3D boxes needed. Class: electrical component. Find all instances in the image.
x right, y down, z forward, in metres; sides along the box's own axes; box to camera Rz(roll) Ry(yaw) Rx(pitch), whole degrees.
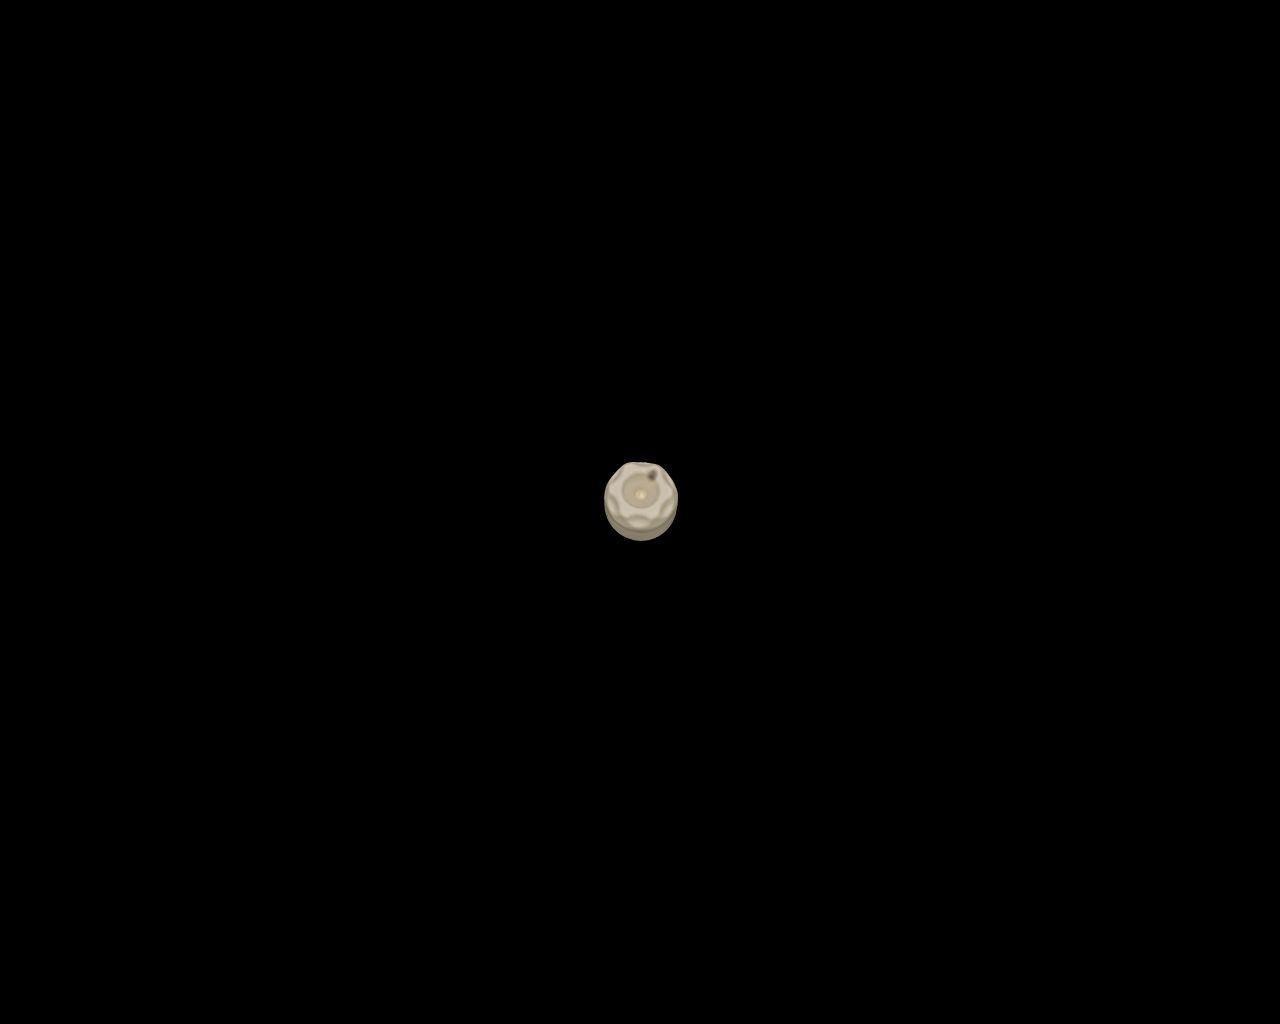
[{"bbox_3d":[0.001,-0.003,0.650,0.043,0.043,0.062,0,-20,0],"label":"electrical component"}]
